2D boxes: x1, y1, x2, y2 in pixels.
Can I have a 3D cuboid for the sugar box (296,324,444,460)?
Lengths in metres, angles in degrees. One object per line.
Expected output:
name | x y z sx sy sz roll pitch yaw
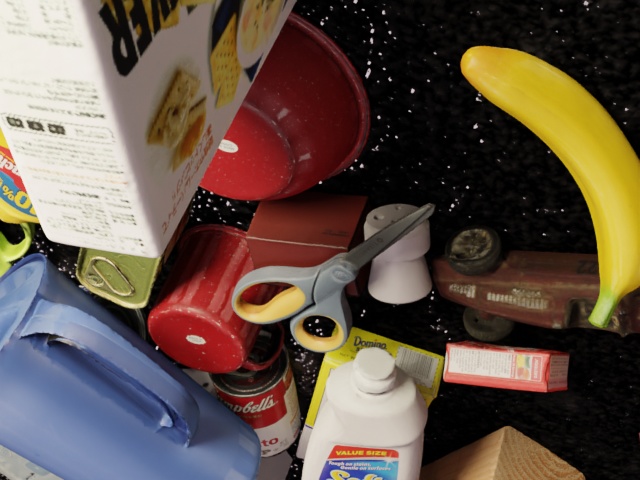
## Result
sugar box | 0.038 0.144 0.901 0.093 0.048 0.176 19 145 3

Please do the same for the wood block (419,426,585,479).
wood block | 0.126 0.252 0.947 0.090 0.090 0.206 34 141 -13

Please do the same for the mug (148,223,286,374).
mug | -0.073 0.056 0.824 0.093 0.081 0.117 -19 126 40

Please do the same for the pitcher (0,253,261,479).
pitcher | -0.156 0.128 0.806 0.242 0.149 0.145 40 98 -25

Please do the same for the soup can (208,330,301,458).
soup can | -0.054 0.133 0.917 0.068 0.068 0.102 10 141 16

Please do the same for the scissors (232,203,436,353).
scissors | 0.023 0.032 0.716 0.202 0.016 0.096 -19 128 40

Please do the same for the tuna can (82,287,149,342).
tuna can | -0.185 0.080 0.904 0.034 0.086 0.086 -11 130 33

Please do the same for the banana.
banana | 0.151 -0.040 0.616 0.197 0.069 0.037 58 160 -21

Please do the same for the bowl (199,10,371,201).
bowl | -0.051 -0.076 0.681 0.162 0.055 0.162 13 141 11

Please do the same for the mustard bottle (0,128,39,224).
mustard bottle | -0.200 -0.063 0.766 0.096 0.058 0.192 39 140 -7

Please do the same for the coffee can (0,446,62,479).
coffee can | -0.222 0.146 0.956 0.103 0.140 0.103 14 141 11

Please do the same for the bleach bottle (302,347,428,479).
bleach bottle | 0.030 0.165 0.842 0.102 0.068 0.251 13 141 10

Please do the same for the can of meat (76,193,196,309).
can of meat | -0.129 -0.014 0.768 0.057 0.083 0.102 24 142 -1

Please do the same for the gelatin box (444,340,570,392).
gelatin box | 0.136 0.090 0.768 0.073 0.030 0.089 4 176 23

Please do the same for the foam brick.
foam brick | -0.005 0.001 0.749 0.078 0.053 0.051 7 140 19
